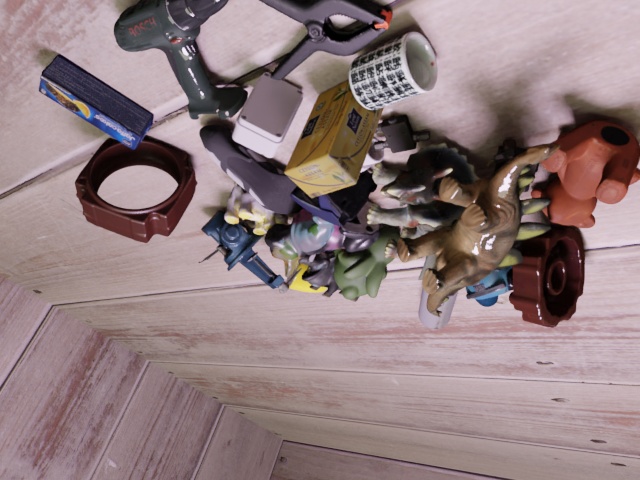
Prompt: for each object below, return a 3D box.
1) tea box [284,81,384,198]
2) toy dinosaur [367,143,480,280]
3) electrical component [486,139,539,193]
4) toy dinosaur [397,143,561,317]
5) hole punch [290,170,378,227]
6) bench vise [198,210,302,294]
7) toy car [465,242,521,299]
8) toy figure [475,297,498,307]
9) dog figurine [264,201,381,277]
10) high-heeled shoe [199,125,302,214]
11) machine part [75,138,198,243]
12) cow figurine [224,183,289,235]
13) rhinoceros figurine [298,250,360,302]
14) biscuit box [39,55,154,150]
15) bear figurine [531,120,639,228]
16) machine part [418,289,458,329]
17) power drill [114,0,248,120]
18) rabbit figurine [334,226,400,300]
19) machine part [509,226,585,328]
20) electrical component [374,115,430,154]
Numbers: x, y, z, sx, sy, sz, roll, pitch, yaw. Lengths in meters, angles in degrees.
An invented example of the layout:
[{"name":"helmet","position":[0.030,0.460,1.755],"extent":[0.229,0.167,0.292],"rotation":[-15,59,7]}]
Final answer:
[{"name":"tea box","position":[0.024,-0.155,0.804],"extent":[0.098,0.169,0.068],"rotation":[-15,136,43]},{"name":"toy dinosaur","position":[0.203,-0.031,0.952],"extent":[0.192,0.131,0.404],"rotation":[6,154,33]},{"name":"electrical component","position":[0.296,-0.108,0.835],"extent":[0.078,0.045,0.102],"rotation":[15,150,13]},{"name":"toy dinosaur","position":[0.229,0.014,0.817],"extent":[0.198,0.105,0.471],"rotation":[-10,150,-23]},{"name":"hole punch","position":[0.024,-0.092,0.954],"extent":[0.115,0.142,0.092],"rotation":[46,142,-13]},{"name":"bench vise","position":[-0.167,0.035,1.230],"extent":[0.240,0.129,0.223],"rotation":[44,157,-4]},{"name":"toy car","position":[0.329,0.040,0.988],"extent":[0.109,0.162,0.103],"rotation":[-29,87,56]},{"name":"toy figure","position":[0.324,0.078,1.109],"extent":[0.064,0.058,0.154],"rotation":[-9,134,32]},{"name":"dog figurine","position":[-0.002,-0.003,1.081],"extent":[0.191,0.108,0.219],"rotation":[18,140,-20]},{"name":"high-heeled shoe","position":[-0.135,-0.132,1.052],"extent":[0.145,0.086,0.248],"rotation":[31,170,34]},{"name":"machine part","position":[-0.368,-0.109,1.087],"extent":[0.201,0.201,0.087],"rotation":[21,148,1]},{"name":"cow figurine","position":[-0.118,-0.064,1.134],"extent":[0.068,0.098,0.167],"rotation":[-17,152,39]},{"name":"rhinoceros figurine","position":[0.025,0.074,1.239],"extent":[0.190,0.112,0.073],"rotation":[21,-177,-26]},{"name":"biscuit box","position":[-0.422,-0.257,1.021],"extent":[0.202,0.063,0.059],"rotation":[32,149,-18]},{"name":"bear figurine","position":[0.365,-0.074,0.775],"extent":[0.120,0.132,0.195],"rotation":[39,150,18]},{"name":"machine part","position":[0.266,0.134,1.214],"extent":[0.079,0.079,0.243],"rotation":[13,149,14]},{"name":"power drill","position":[-0.192,-0.282,0.823],"extent":[0.232,0.086,0.207],"rotation":[4,150,29]},{"name":"rabbit figurine","position":[0.097,0.039,1.119],"extent":[0.121,0.159,0.170],"rotation":[35,133,-5]},{"name":"machine part","position":[0.392,0.060,0.920],"extent":[0.056,0.179,0.179],"rotation":[9,151,50]},{"name":"electrical component","position":[0.126,-0.170,0.858],"extent":[0.094,0.021,0.063],"rotation":[-6,139,26]}]
